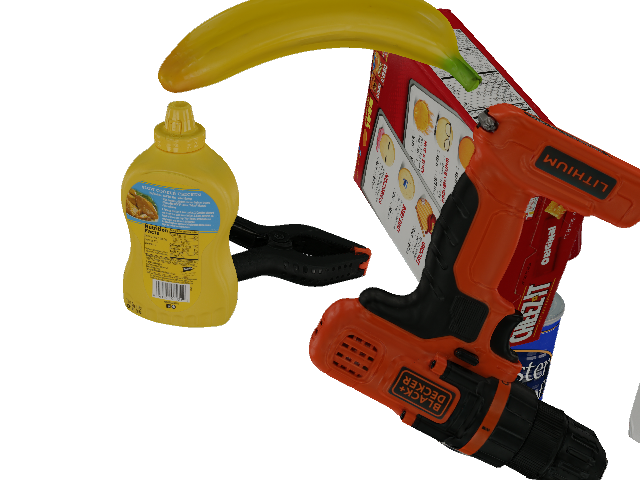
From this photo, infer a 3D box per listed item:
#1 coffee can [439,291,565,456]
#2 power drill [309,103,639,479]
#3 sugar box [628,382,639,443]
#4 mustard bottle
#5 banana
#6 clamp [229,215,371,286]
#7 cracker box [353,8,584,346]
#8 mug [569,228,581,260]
[{"bbox_3d":[0.155,0.110,0.962,0.103,0.140,0.103,6,23,-3],"label":"coffee can"},{"bbox_3d":[0.110,0.033,0.591,0.184,0.188,0.057,27,12,-4],"label":"power drill"},{"bbox_3d":[0.313,0.144,0.769,0.048,0.093,0.176,-21,37,-40],"label":"sugar box"},{"bbox_3d":[-0.116,-0.023,0.881,0.096,0.192,0.058,9,29,10],"label":"mustard bottle"},{"bbox_3d":[0.000,-0.122,0.640,0.197,0.069,0.037,-3,-35,-13],"label":"banana"},{"bbox_3d":[-0.050,0.016,1.089,0.210,0.036,0.164,10,29,-9],"label":"clamp"},{"bbox_3d":[0.104,-0.048,0.795,0.072,0.164,0.214,-12,46,-21],"label":"cracker box"},{"bbox_3d":[0.271,-0.028,1.247,0.117,0.081,0.093,-22,28,-37],"label":"mug"}]
